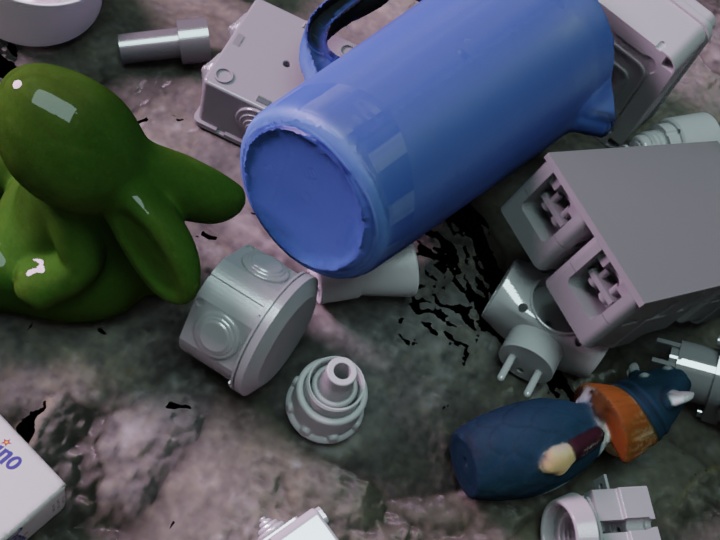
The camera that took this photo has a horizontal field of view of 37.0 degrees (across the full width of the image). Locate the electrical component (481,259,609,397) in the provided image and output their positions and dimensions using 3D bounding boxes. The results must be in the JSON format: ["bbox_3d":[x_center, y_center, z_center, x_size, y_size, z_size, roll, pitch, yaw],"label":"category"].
[{"bbox_3d":[0.113,0.044,0.678,0.077,0.044,0.079,31,61,4],"label":"electrical component"}]

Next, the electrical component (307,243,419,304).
[{"bbox_3d":[0.000,0.000,0.678,0.065,0.044,0.044,-9,65,-12],"label":"electrical component"}]

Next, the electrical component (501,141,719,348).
[{"bbox_3d":[0.187,-0.019,0.688,0.186,0.060,0.105,-9,62,-41],"label":"electrical component"}]

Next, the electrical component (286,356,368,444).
[{"bbox_3d":[-0.016,0.070,0.624,0.048,0.062,0.048,5,62,-10],"label":"electrical component"}]

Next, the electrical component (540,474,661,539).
[{"bbox_3d":[0.139,0.153,0.627,0.055,0.048,0.066,2,62,-21],"label":"electrical component"}]

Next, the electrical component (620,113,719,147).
[{"bbox_3d":[0.224,-0.090,0.777,0.078,0.040,0.040,-11,66,-18],"label":"electrical component"}]

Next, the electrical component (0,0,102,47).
[{"bbox_3d":[-0.220,-0.201,0.718,0.099,0.064,0.099,5,62,-10],"label":"electrical component"}]

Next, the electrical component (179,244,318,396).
[{"bbox_3d":[-0.063,0.028,0.626,0.051,0.080,0.080,31,60,10],"label":"electrical component"}]

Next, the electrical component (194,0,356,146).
[{"bbox_3d":[-0.053,-0.125,0.726,0.100,0.048,0.099,26,60,1],"label":"electrical component"}]

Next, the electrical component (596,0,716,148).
[{"bbox_3d":[0.188,-0.151,0.759,0.078,0.113,0.057,41,65,10],"label":"electrical component"}]

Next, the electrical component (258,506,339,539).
[{"bbox_3d":[-0.032,0.175,0.565,0.061,0.061,0.096,-31,73,-25],"label":"electrical component"}]
